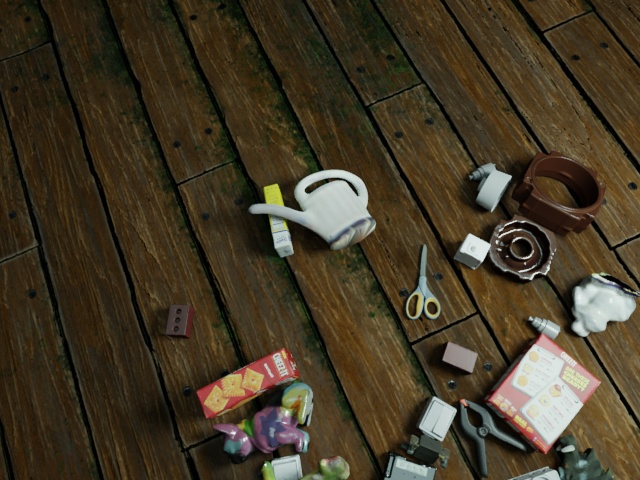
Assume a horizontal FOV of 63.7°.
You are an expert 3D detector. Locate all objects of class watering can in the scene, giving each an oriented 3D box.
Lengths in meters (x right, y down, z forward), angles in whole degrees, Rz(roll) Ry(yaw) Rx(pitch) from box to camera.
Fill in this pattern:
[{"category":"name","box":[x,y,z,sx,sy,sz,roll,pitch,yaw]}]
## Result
[{"category":"watering can","box":[0.004,-0.067,1.335,0.351,0.102,0.227,-26,72,-33]}]

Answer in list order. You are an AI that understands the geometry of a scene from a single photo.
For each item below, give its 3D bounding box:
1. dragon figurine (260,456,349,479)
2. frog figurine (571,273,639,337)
[{"category":"dragon figurine","box":[-0.046,0.614,1.102,0.242,0.124,0.405,14,107,-12]},{"category":"frog figurine","box":[0.688,0.166,1.269,0.137,0.124,0.157,21,109,1]}]
